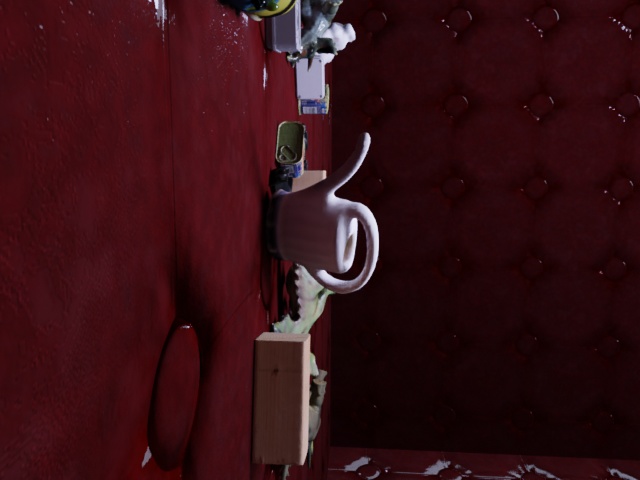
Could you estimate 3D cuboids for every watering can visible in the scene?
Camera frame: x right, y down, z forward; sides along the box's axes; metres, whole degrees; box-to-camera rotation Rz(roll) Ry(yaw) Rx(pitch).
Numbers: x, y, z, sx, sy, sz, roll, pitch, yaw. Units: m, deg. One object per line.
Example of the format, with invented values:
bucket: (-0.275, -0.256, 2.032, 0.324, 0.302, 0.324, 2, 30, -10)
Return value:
watering can: (0.003, -0.049, 0.967, 0.225, 0.106, 0.340, 10, -57, 20)

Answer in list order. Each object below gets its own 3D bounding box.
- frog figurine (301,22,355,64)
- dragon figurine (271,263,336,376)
frog figurine: (0.019, -0.551, 1.458, 0.159, 0.135, 0.124, 2, -105, 4)
dragon figurine: (-0.051, 0.145, 1.144, 0.122, 0.248, 0.401, -1, -54, 16)
